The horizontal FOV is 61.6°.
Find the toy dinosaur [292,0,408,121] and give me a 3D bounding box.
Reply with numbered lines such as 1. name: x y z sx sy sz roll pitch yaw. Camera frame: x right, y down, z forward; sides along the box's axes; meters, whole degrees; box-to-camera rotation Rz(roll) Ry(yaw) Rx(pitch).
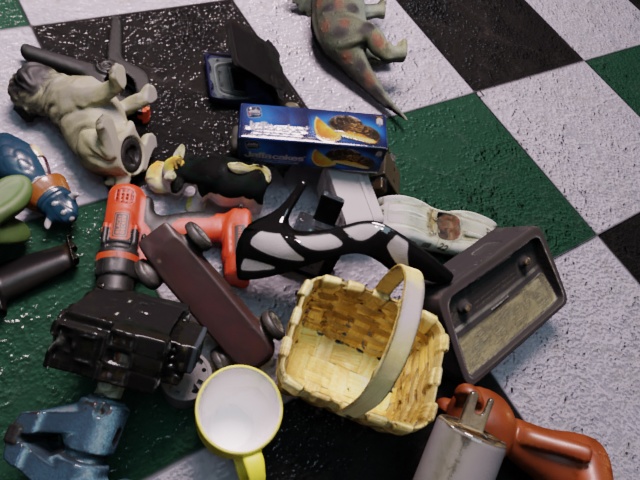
1. toy dinosaur: 0.044 -0.392 0.976 0.192 0.131 0.405 -5 64 -5

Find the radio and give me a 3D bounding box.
1. radio: 0.227 0.078 0.725 0.229 0.073 0.131 -29 103 -31

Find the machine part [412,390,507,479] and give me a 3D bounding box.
1. machine part: 0.128 0.275 0.557 0.079 0.079 0.243 22 85 -2

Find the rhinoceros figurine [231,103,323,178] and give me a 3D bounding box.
1. rhinoceros figurine: -0.039 -0.143 0.816 0.190 0.073 0.112 9 61 -8

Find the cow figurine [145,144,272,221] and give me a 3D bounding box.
1. cow figurine: -0.152 -0.082 0.728 0.167 0.098 0.068 12 63 -10

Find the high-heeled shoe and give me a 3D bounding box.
1. high-heeled shoe: 0.025 0.034 0.645 0.249 0.086 0.145 30 95 0

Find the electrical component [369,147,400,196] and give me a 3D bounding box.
1. electrical component: 0.091 -0.107 0.839 0.045 0.078 0.102 -11 58 25

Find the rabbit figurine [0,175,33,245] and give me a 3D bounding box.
1. rabbit figurine: -0.407 -0.020 0.595 0.159 0.121 0.170 -8 37 -43

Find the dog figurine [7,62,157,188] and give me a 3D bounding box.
1. dog figurine: -0.337 -0.154 0.735 0.191 0.121 0.172 1 75 14

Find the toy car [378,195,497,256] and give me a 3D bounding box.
1. toy car: 0.173 -0.016 0.808 0.202 0.056 0.073 13 56 -9

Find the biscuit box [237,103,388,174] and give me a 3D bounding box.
1. biscuit box: -0.011 -0.139 0.737 0.203 0.059 0.063 3 64 -6

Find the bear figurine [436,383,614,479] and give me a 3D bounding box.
1. bear figurine: 0.228 0.252 0.621 0.196 0.120 0.132 21 59 -1

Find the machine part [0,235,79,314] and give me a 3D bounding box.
1. machine part: -0.352 0.040 0.629 0.139 0.039 0.084 -29 63 -28

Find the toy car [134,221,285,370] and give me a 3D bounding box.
1. toy car: -0.127 0.067 0.624 0.089 0.053 0.202 -38 100 5

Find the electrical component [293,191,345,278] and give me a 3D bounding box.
1. electrical component: -0.001 -0.002 0.707 0.075 0.119 0.048 23 41 -5

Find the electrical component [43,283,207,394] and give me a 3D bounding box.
1. electrical component: -0.186 0.097 0.541 0.134 0.058 0.115 15 12 -7

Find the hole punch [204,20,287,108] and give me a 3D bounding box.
1. hole punch: -0.123 -0.272 0.874 0.115 0.092 0.142 18 46 -42

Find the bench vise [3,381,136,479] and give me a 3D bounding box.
1. bench vise: -0.177 0.244 0.489 0.241 0.128 0.223 13 62 13

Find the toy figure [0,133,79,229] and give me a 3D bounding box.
1. toy figure: -0.360 -0.074 0.683 0.154 0.064 0.058 42 19 6
